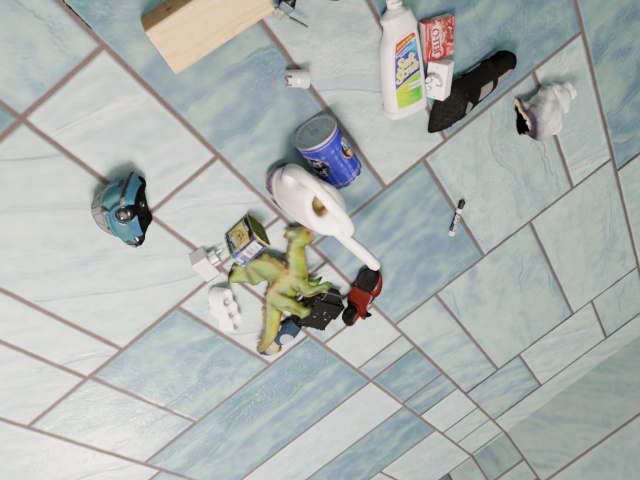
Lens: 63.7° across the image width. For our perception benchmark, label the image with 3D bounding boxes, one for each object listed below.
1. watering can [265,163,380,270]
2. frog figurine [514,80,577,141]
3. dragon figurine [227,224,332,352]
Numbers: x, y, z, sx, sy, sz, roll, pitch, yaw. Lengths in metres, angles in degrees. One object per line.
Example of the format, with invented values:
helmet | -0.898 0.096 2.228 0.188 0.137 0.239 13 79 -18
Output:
watering can | 0.004 -0.059 1.168 0.105 0.227 0.341 -48 133 -9
frog figurine | 0.593 -0.333 1.321 0.159 0.125 0.135 -22 113 6
dragon figurine | -0.127 0.121 1.343 0.241 0.124 0.406 34 107 -21
